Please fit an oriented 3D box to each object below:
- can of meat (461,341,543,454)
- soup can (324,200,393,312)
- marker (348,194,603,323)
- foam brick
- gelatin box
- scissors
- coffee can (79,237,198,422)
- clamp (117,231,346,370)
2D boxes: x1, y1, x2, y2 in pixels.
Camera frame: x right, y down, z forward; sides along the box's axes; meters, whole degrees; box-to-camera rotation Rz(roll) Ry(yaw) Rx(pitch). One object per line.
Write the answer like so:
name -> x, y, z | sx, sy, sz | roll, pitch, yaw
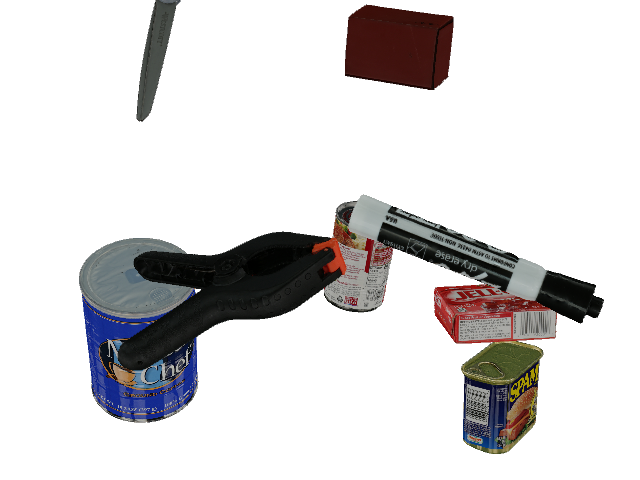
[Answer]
can of meat -> 0.186, 0.160, 1.098 | 0.058, 0.084, 0.101 | 12, 21, 33
soup can -> 0.043, 0.018, 1.149 | 0.068, 0.102, 0.068 | 7, 27, -4
marker -> 0.071, 0.009, 0.493 | 0.121, 0.020, 0.020 | 22, 4, 12
foam brick -> 0.064, -0.159, 0.876 | 0.078, 0.051, 0.053 | 12, 26, 18
gelatin box -> 0.147, 0.060, 0.906 | 0.089, 0.030, 0.073 | -2, 15, -6
scissors -> -0.086, -0.181, 0.741 | 0.096, 0.202, 0.016 | -5, -12, -7
coffee can -> -0.165, 0.083, 0.985 | 0.103, 0.140, 0.103 | 2, 39, -2
clamp -> -0.068, 0.039, 0.766 | 0.172, 0.120, 0.039 | -12, -48, 17
